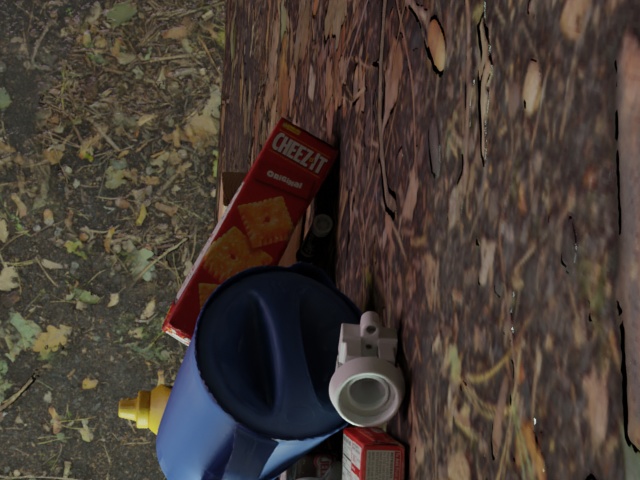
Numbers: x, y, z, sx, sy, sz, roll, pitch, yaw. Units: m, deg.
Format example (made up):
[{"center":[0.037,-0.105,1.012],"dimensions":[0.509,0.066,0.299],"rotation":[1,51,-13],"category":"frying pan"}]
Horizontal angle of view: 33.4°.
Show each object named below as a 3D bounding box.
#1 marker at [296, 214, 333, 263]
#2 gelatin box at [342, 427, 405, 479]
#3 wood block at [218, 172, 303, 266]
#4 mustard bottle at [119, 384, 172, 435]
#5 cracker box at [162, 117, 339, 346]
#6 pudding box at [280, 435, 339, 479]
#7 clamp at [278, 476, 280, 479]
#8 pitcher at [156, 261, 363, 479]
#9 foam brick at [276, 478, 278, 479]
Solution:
[{"center":[-0.007,0.001,1.032],"dimensions":[0.121,0.020,0.020],"rotation":[120,151,-72],"category":"marker"},{"center":[0.033,0.170,0.692],"dimensions":[0.073,0.030,0.089],"rotation":[164,109,-82],"category":"gelatin box"},{"center":[-0.076,0.034,1.236],"dimensions":[0.090,0.090,0.206],"rotation":[-101,16,-60],"category":"wood block"},{"center":[-0.127,0.191,1.186],"dimensions":[0.096,0.191,0.058],"rotation":[143,129,-79],"category":"mustard bottle"},{"center":[-0.069,0.006,1.015],"dimensions":[0.213,0.072,0.164],"rotation":[-61,5,-11],"category":"cracker box"},{"center":[-0.012,0.213,0.947],"dimensions":[0.090,0.039,0.113],"rotation":[-107,24,-68],"category":"pudding box"},{"center":[-0.075,0.172,1.108],"dimensions":[0.036,0.165,0.210],"rotation":[38,-125,-58],"category":"clamp"},{"center":[-0.060,0.137,0.833],"dimensions":[0.145,0.149,0.243],"rotation":[60,151,17],"category":"pitcher"},{"center":[-0.050,0.282,1.131],"dimensions":[0.053,0.051,0.078],"rotation":[120,151,-74],"category":"foam brick"}]
